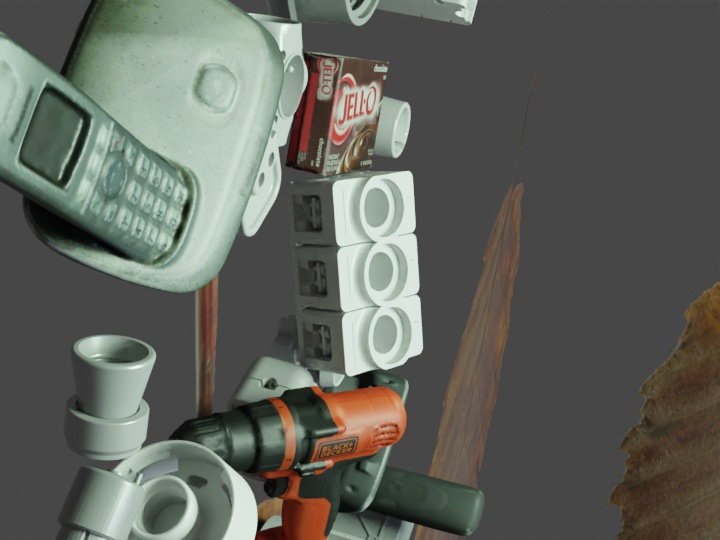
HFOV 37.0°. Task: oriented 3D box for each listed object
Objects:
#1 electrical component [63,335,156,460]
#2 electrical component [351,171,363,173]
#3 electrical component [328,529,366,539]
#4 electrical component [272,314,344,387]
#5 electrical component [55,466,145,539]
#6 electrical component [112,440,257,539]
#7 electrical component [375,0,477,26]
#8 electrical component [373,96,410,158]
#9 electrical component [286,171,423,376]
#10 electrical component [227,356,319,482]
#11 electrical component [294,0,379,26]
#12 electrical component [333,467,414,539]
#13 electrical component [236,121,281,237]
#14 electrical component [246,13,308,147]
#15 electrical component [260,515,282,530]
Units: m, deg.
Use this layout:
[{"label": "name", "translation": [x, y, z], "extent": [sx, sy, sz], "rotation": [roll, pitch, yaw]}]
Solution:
[{"label": "electrical component", "translation": [-0.135, 0.068, 0.579], "extent": [0.045, 0.045, 0.055], "rotation": [-37, 139, -68]}, {"label": "electrical component", "translation": [-0.006, -0.050, 0.957], "extent": [0.040, 0.040, 0.078], "rotation": [-49, 149, -60]}, {"label": "electrical component", "translation": [-0.020, 0.277, 0.928], "extent": [0.050, 0.056, 0.089], "rotation": [-41, 142, -65]}, {"label": "electrical component", "translation": [-0.040, 0.072, 0.912], "extent": [0.048, 0.055, 0.066], "rotation": [-61, 159, -44]}, {"label": "electrical component", "translation": [-0.151, 0.147, 0.602], "extent": [0.040, 0.040, 0.078], "rotation": [71, 35, -64]}, {"label": "electrical component", "translation": [-0.112, 0.154, 0.650], "extent": [0.064, 0.099, 0.099], "rotation": [70, 36, -54]}, {"label": "electrical component", "translation": [0.055, -0.248, 0.905], "extent": [0.050, 0.089, 0.055], "rotation": [31, 74, -75]}, {"label": "electrical component", "translation": [0.015, -0.128, 0.951], "extent": [0.055, 0.047, 0.055], "rotation": [14, 90, -75]}, {"label": "electrical component", "translation": [0.000, 0.000, 0.851], "extent": [0.089, 0.062, 0.150], "rotation": [-13, 102, -45]}, {"label": "electrical component", "translation": [-0.067, 0.118, 0.857], "extent": [0.059, 0.054, 0.095], "rotation": [-61, 159, -45]}, {"label": "electrical component", "translation": [-0.009, -0.222, 0.747], "extent": [0.108, 0.060, 0.108], "rotation": [14, 90, -75]}, {"label": "electrical component", "translation": [-0.002, 0.258, 1.122], "extent": [0.056, 0.109, 0.108], "rotation": [80, 28, -52]}, {"label": "electrical component", "translation": [-0.085, -0.070, 0.611], "extent": [0.095, 0.059, 0.053], "rotation": [87, 22, -48]}, {"label": "electrical component", "translation": [-0.057, -0.124, 0.693], "extent": [0.079, 0.044, 0.077], "rotation": [-39, 140, -67]}, {"label": "electrical component", "translation": [-0.074, 0.272, 0.961], "extent": [0.108, 0.060, 0.108], "rotation": [14, 90, -75]}]
